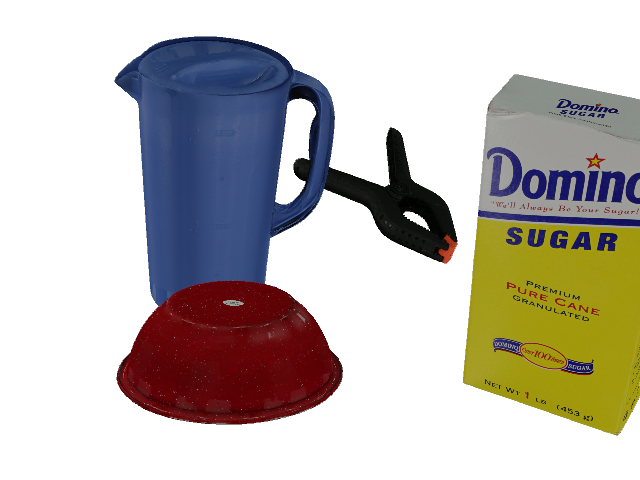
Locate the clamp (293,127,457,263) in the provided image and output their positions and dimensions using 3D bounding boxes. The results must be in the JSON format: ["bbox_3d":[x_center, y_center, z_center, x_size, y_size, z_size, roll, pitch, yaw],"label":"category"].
[{"bbox_3d":[0.077,-0.050,1.254,0.164,0.036,0.210,-16,52,-29],"label":"clamp"}]

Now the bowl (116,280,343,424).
[{"bbox_3d":[-0.063,0.069,0.757,0.162,0.055,0.162,1,18,-1],"label":"bowl"}]

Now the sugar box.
[{"bbox_3d":[0.127,0.010,0.547,0.093,0.176,0.048,16,39,24],"label":"sugar box"}]

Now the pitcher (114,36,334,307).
[{"bbox_3d":[-0.087,-0.050,0.955,0.149,0.243,0.144,28,38,33],"label":"pitcher"}]
